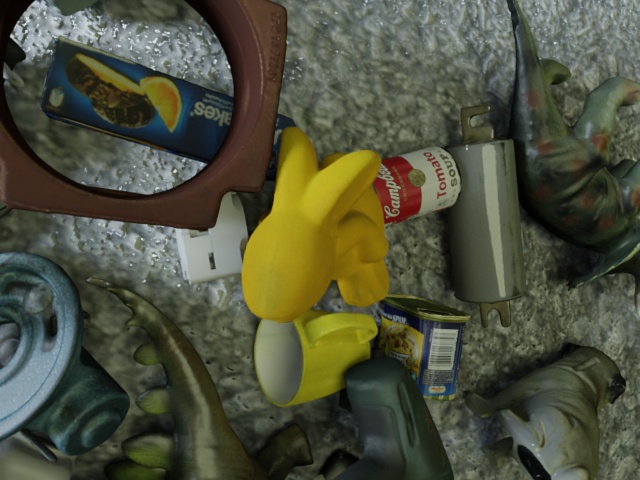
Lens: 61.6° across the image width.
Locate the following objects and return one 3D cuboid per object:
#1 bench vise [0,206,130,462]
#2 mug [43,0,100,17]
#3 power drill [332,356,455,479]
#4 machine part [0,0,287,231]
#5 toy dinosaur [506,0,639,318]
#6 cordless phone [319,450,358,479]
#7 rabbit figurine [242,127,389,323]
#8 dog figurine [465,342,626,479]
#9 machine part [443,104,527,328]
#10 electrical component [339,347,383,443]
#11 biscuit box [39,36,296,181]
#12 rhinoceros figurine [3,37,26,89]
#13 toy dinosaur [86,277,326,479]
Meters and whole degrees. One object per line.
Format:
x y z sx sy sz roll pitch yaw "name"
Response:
-0.227 0.038 0.334 0.129 0.240 0.224 -39 65 -7 "bench vise"
-0.197 -0.240 0.419 0.109 0.081 0.107 40 86 -11 "mug"
0.051 0.232 0.445 0.207 0.086 0.231 -25 103 -45 "power drill"
-0.134 -0.113 0.378 0.201 0.087 0.201 6 92 -23 "machine part"
0.288 -0.071 0.609 0.404 0.131 0.192 38 79 -14 "toy dinosaur"
0.057 0.324 0.568 0.184 0.089 0.146 37 80 -9 "cordless phone"
-0.001 -0.001 0.432 0.122 0.173 0.162 22 116 14 "rabbit figurine"
0.287 0.191 0.596 0.191 0.172 0.121 -24 113 -11 "dog figurine"
0.176 -0.022 0.582 0.079 0.079 0.243 -11 98 -21 "machine part"
0.042 0.155 0.546 0.021 0.063 0.094 11 80 -28 "electrical component"
-0.124 -0.105 0.463 0.202 0.063 0.059 14 90 -22 "biscuit box"
-0.295 -0.081 0.391 0.112 0.073 0.190 33 81 -19 "rhinoceros figurine"
-0.089 0.249 0.483 0.199 0.105 0.470 -12 93 -17 "toy dinosaur"
